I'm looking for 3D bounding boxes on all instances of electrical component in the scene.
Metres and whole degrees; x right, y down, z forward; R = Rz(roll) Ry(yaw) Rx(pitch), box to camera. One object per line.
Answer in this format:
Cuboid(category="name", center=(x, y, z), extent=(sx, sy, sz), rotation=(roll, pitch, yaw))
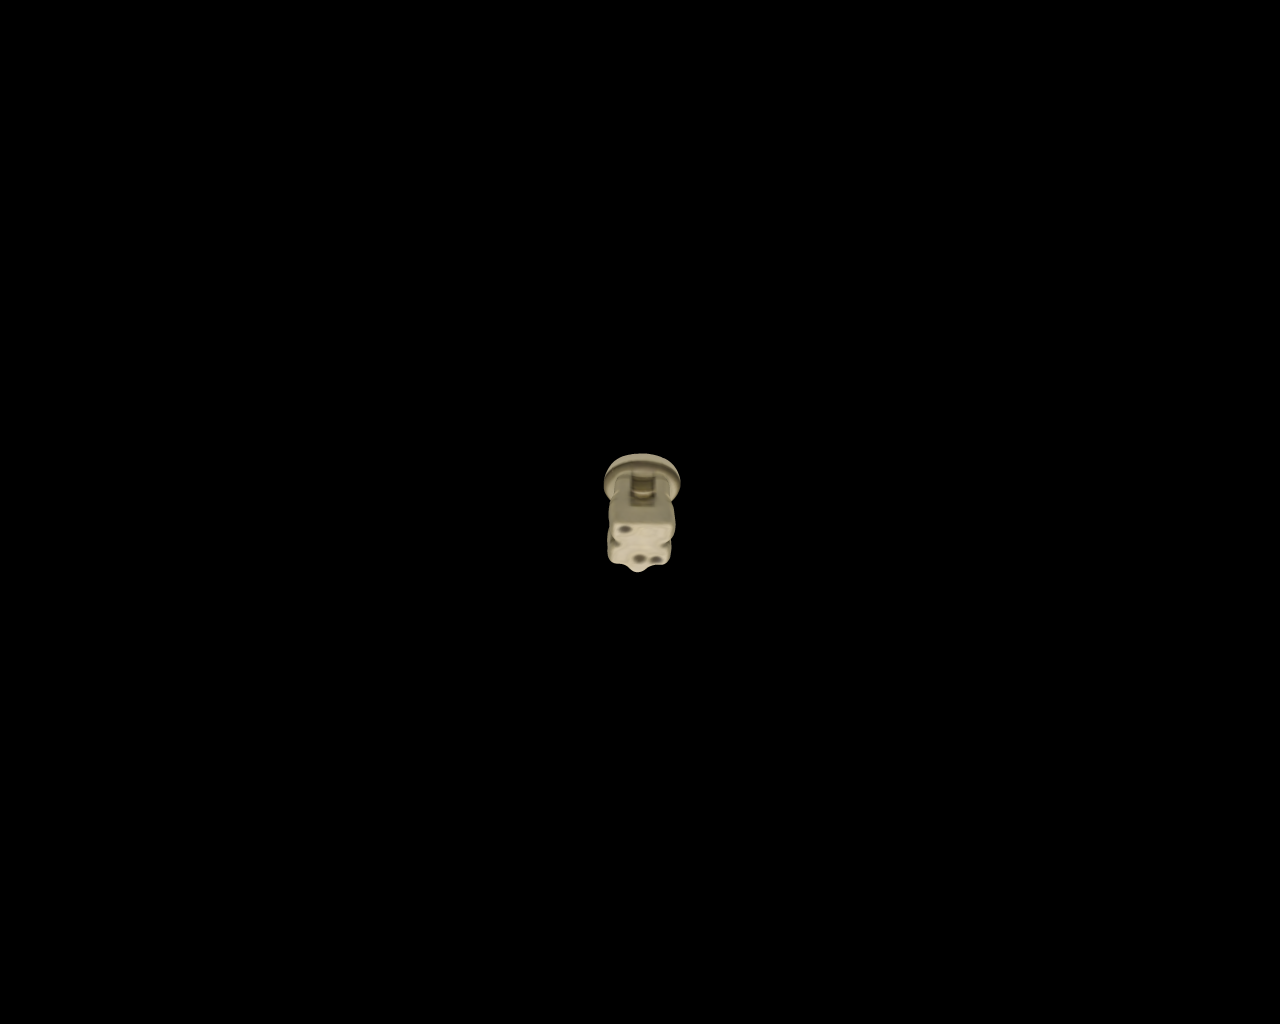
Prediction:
Cuboid(category="electrical component", center=(0.001, -0.003, 0.650), extent=(0.048, 0.055, 0.066), rotation=(3, -37, -4))
